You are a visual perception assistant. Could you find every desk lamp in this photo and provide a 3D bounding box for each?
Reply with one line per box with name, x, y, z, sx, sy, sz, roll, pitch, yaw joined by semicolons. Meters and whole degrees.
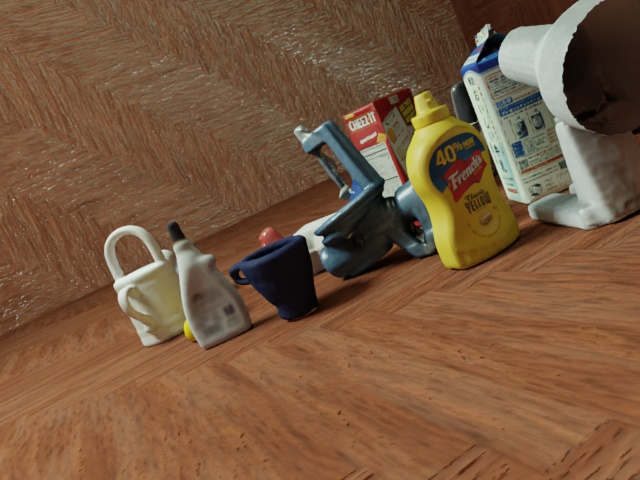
desk lamp;0.260;-0.124;0.574;0.118;0.213;0.203;-25;9;-5

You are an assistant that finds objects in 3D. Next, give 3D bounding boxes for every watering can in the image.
watering can;-0.288;0.067;0.955;0.101;0.194;0.172;-25;9;-6

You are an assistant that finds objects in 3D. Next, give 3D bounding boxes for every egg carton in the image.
egg carton;0.009;0.003;0.957;0.107;0.069;0.150;-21;9;18

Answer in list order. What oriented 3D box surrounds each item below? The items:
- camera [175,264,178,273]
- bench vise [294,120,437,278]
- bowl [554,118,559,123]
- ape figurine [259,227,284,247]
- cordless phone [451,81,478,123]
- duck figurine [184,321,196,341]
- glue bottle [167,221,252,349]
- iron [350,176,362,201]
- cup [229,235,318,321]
camera;-0.277;0.091;1.092;0.137;0.101;0.142;-30;11;-32
bench vise;0.067;-0.074;0.769;0.207;0.220;0.121;-23;9;8
bowl;0.458;-0.200;0.951;0.167;0.075;0.167;-23;9;4
ape figurine;-0.076;0.021;1.002;0.076;0.092;0.078;-21;9;18
cordless phone;0.302;-0.239;1.237;0.148;0.185;0.094;-29;10;-30
duck figurine;-0.177;0.095;0.854;0.077;0.086;0.104;-22;9;13
glue bottle;-0.158;0.054;0.761;0.078;0.173;0.037;-25;9;-3
iron;0.149;-0.133;1.156;0.258;0.141;0.118;-23;9;10
cup;-0.055;0.056;0.730;0.117;0.095;0.092;-20;10;24
